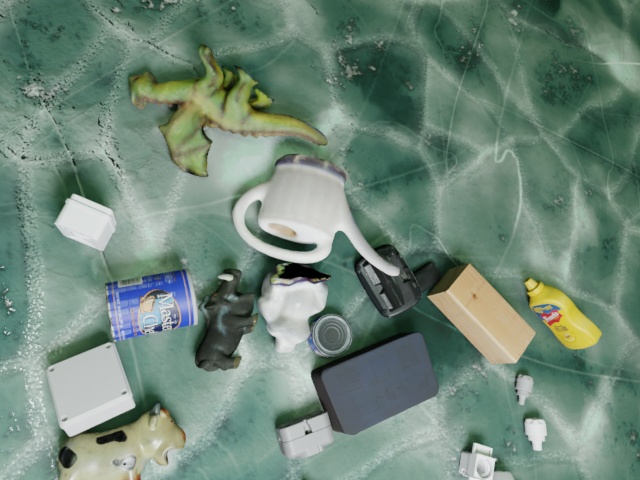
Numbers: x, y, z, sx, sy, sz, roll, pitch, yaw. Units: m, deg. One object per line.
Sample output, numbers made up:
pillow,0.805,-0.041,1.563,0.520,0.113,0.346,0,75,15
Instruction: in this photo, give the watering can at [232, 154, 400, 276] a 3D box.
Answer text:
watering can,0.003,-0.052,1.037,0.348,0.102,0.228,13,68,2

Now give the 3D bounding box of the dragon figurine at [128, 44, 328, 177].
dragon figurine,-0.208,-0.237,1.062,0.410,0.122,0.244,35,83,-4

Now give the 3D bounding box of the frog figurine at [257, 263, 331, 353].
frog figurine,-0.052,0.130,0.995,0.138,0.124,0.157,-8,115,-35
